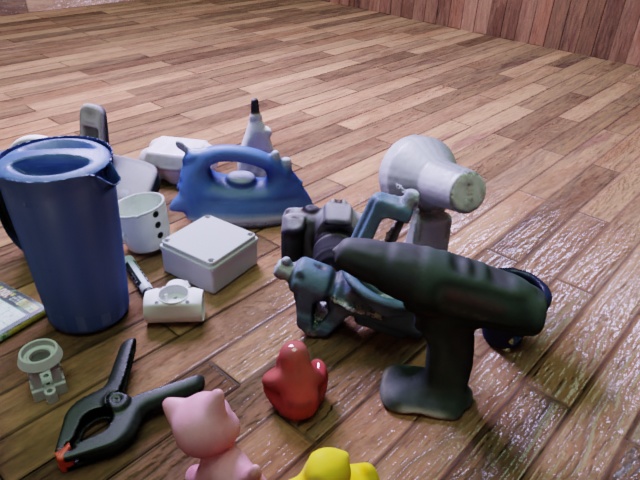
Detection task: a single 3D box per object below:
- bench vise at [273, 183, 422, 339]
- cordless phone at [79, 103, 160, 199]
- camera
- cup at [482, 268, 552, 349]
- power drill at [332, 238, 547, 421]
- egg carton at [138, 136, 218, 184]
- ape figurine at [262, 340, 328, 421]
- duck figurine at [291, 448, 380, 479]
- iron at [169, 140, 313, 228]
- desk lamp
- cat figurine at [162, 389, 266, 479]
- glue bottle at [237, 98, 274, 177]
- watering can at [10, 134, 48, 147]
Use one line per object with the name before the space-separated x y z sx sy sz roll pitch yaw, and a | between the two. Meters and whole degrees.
bench vise | 0.048 0.035 0.727 0.207 0.220 0.121 -4 33 -10
cordless phone | -0.358 -0.139 1.001 0.147 0.185 0.094 12 34 14
camera | 0.008 0.003 0.885 0.143 0.101 0.137 3 32 0
cup | 0.246 0.105 0.749 0.091 0.095 0.118 12 34 15
power drill | 0.123 0.100 0.641 0.229 0.208 0.075 6 32 5
egg carton | -0.281 -0.158 1.146 0.150 0.069 0.107 6 32 5
ape figurine | -0.028 0.153 0.654 0.078 0.092 0.076 0 32 -4
duck figurine | 0.011 0.231 0.539 0.105 0.086 0.077 -14 36 -24
iron | -0.132 -0.107 1.009 0.258 0.141 0.118 0 32 -5
desk lamp | 0.170 -0.030 0.844 0.118 0.214 0.202 -8 34 -17
cat figurine | -0.096 0.199 0.551 0.067 0.118 0.127 -25 41 -36
glue bottle | -0.123 -0.191 1.113 0.078 0.173 0.037 -8 34 -16
watering can | -0.420 -0.074 0.886 0.101 0.194 0.172 -10 34 -19
